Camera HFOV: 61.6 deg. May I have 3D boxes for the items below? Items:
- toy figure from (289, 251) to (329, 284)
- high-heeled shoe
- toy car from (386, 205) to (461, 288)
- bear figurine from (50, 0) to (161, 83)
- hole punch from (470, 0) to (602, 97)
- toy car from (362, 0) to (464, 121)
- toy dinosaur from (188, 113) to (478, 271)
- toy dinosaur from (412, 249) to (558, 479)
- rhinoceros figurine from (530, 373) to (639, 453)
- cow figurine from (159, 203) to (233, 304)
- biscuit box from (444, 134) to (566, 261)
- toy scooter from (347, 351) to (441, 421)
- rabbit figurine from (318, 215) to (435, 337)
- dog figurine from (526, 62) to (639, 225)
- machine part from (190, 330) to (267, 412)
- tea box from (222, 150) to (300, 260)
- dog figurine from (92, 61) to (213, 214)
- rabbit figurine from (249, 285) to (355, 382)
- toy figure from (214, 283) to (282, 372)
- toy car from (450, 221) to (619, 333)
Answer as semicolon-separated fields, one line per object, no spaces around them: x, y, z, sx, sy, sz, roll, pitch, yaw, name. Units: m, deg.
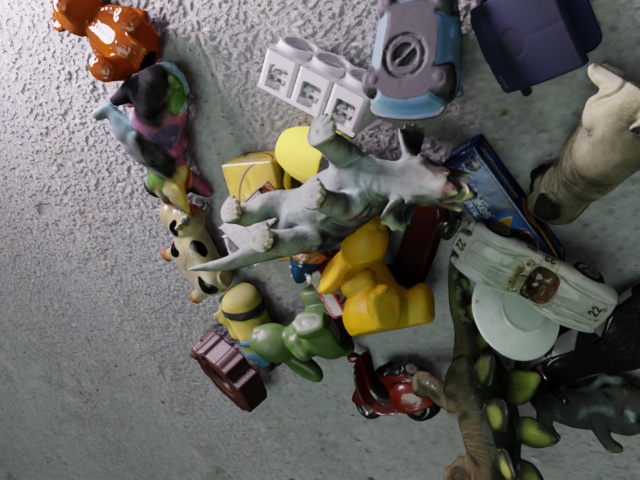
-0.001;-0.002;0.824;0.058;0.064;0.154;37;94;-4;toy figure
0.373;0.126;0.740;0.086;0.145;0.248;40;100;-8;high-heeled shoe
0.144;0.018;0.794;0.089;0.053;0.202;33;130;29;toy car
-0.347;-0.335;0.827;0.196;0.132;0.120;38;103;0;bear figurine
0.231;-0.227;0.588;0.116;0.092;0.142;-20;109;39;hole punch
0.119;-0.218;0.641;0.109;0.103;0.161;6;94;26;toy car
0.007;-0.038;0.704;0.405;0.192;0.131;-27;60;41;toy dinosaur
0.235;0.228;0.787;0.198;0.105;0.471;-31;74;63;toy dinosaur
0.401;0.234;0.768;0.190;0.073;0.112;-9;101;34;rhinoceros figurine
-0.227;0.013;0.979;0.127;0.085;0.194;-22;102;42;cow figurine
0.240;-0.038;0.704;0.059;0.063;0.202;-34;98;36;biscuit box
0.115;0.245;0.928;0.184;0.075;0.135;-18;105;40;toy scooter
0.075;0.049;0.782;0.162;0.122;0.173;-22;77;59;rabbit figurine
0.298;-0.078;0.585;0.121;0.172;0.190;37;122;19;dog figurine
-0.183;0.265;1.075;0.179;0.056;0.179;35;151;23;machine part
-0.082;-0.055;0.869;0.098;0.068;0.169;-1;115;30;tea box
-0.248;-0.156;0.885;0.192;0.108;0.219;-25;107;34;dog figurine
-0.035;0.168;0.943;0.170;0.121;0.158;-17;129;20;rabbit figurine
-0.121;0.162;1.007;0.089;0.082;0.180;-16;105;34;toy figure
0.259;0.043;0.662;0.202;0.056;0.073;27;124;10;toy car
